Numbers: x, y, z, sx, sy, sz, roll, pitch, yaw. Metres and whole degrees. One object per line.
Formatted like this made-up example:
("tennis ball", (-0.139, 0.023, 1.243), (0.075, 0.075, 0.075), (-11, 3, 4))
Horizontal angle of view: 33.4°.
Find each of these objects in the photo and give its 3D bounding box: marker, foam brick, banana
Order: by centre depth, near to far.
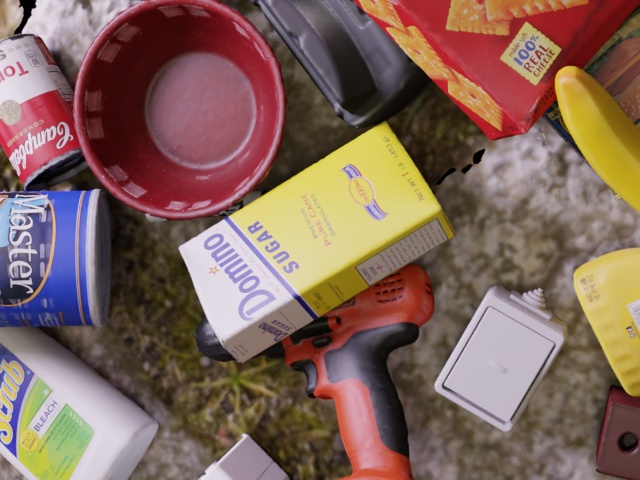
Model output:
("banana", (0.218, -0.036, 0.656), (0.198, 0.037, 0.070), (34, 146, 1))
("foam brick", (0.233, 0.138, 0.732), (0.078, 0.051, 0.053), (11, 98, 12))
("marker", (-0.073, -0.027, 0.808), (0.121, 0.020, 0.020), (-4, 95, 14))

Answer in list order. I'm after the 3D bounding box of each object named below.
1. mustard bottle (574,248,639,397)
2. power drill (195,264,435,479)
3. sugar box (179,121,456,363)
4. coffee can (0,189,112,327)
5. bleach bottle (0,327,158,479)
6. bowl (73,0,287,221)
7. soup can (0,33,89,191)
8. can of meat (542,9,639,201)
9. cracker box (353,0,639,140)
("mustard bottle", (0.274, 0.025, 0.707), (0.192, 0.058, 0.096), (-26, 90, 15))
("power drill", (-0.003, 0.115, 0.748), (0.185, 0.057, 0.187), (-15, 63, 19))
("sugar box", (-0.005, 0.001, 0.748), (0.176, 0.048, 0.093), (-30, 54, 3))
("coffee can", (-0.230, 0.014, 0.788), (0.140, 0.103, 0.103), (-1, 96, -5))
("bleach bottle", (-0.253, 0.110, 0.846), (0.251, 0.068, 0.103), (35, 103, 11))
("bowl", (-0.097, -0.097, 0.786), (0.162, 0.055, 0.162), (1, 95, 12))
("soup can", (-0.218, -0.097, 0.812), (0.068, 0.068, 0.102), (-31, 87, 15))
("can of meat", (0.208, -0.091, 0.714), (0.102, 0.057, 0.084), (-44, 83, 14))
("cracker box", (0.099, -0.195, 0.671), (0.213, 0.072, 0.164), (44, 83, -10))
